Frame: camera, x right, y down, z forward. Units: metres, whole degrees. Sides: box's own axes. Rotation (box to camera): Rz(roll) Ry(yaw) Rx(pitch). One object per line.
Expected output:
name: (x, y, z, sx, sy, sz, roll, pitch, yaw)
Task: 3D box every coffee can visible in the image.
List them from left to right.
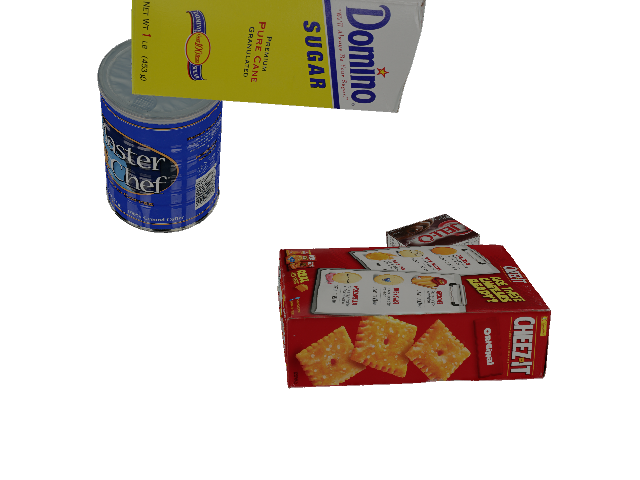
coffee can: (-0.135, -0.090, 0.914, 0.102, 0.103, 0.140, 0, -39, -8)

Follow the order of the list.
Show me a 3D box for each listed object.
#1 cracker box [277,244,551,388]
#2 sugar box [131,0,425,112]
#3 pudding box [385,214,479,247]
cracker box: (0.072, 0.063, 0.928, 0.213, 0.072, 0.164, -1, 19, -4)
sugar box: (-0.029, -0.130, 0.670, 0.176, 0.048, 0.093, 4, -40, -6)
pudding box: (0.169, 0.004, 1.601, 0.113, 0.039, 0.090, -19, 29, -22)
